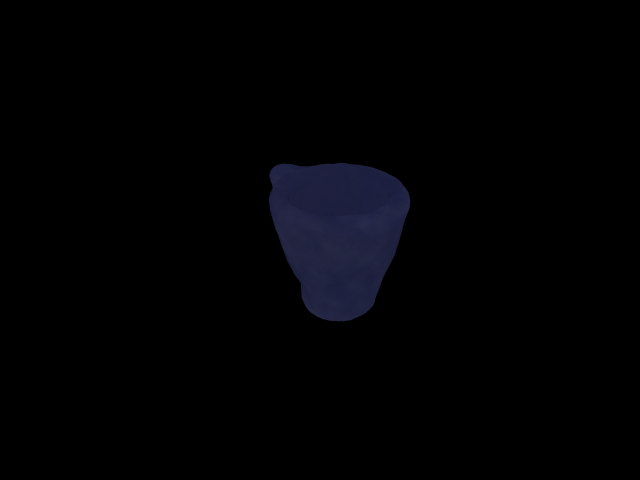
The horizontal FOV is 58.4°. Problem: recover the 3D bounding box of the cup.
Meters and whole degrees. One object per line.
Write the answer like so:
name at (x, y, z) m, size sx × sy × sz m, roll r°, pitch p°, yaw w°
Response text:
cup at (0.004, 0.001, 0.400) m, size 0.092 × 0.095 × 0.117 m, roll -24°, pitch 38°, yaw -34°
